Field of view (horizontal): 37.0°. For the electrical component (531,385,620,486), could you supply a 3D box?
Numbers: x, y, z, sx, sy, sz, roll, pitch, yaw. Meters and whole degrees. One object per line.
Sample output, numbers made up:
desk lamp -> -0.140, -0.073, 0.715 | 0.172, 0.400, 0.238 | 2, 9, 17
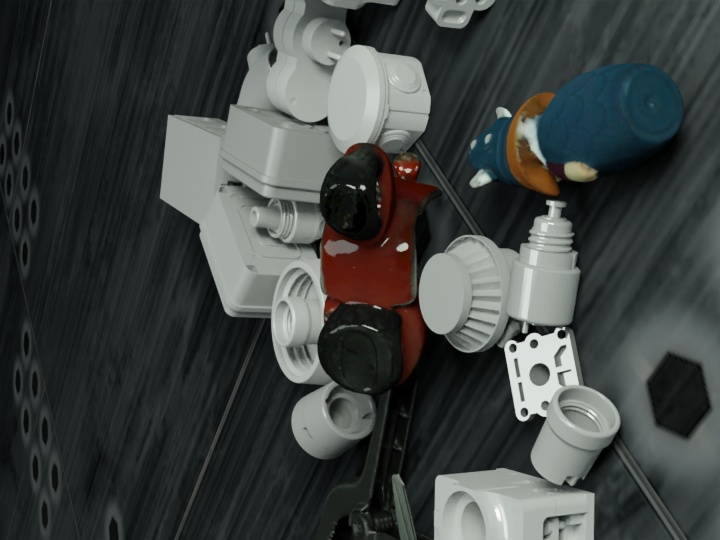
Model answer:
electrical component -> 0.122, 0.095, 0.615 | 0.040, 0.040, 0.046 | 60, 143, 43

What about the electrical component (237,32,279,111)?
electrical component -> -0.082, -0.179, 0.980 | 0.077, 0.043, 0.079 | -45, 50, 51

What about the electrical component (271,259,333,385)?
electrical component -> -0.036, 0.042, 0.874 | 0.108, 0.060, 0.108 | -3, 87, 61

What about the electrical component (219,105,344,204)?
electrical component -> -0.064, -0.098, 0.911 | 0.113, 0.078, 0.057 | 34, 116, 56

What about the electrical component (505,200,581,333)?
electrical component -> 0.110, -0.002, 0.635 | 0.040, 0.040, 0.078 | 25, 111, 58

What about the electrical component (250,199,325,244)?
electrical component -> -0.063, -0.044, 0.923 | 0.043, 0.062, 0.043 | -3, 87, 61

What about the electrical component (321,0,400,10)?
electrical component -> -0.056, -0.258, 0.790 | 0.060, 0.186, 0.105 | -54, 45, 46

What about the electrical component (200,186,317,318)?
electrical component -> -0.091, -0.015, 0.956 | 0.057, 0.078, 0.113 | -59, 41, 37

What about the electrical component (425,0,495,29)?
electrical component -> 0.061, -0.210, 0.712 | 0.057, 0.058, 0.078 | 59, 138, 39

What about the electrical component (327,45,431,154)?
electrical component -> 0.012, -0.125, 0.803 | 0.080, 0.051, 0.080 | -3, 87, 61

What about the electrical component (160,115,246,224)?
electrical component -> -0.141, -0.097, 1.065 | 0.150, 0.062, 0.089 | 29, 114, 58

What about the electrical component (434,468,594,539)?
electrical component -> 0.087, 0.203, 0.649 | 0.089, 0.062, 0.150 | 1, 90, 61

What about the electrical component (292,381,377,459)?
electrical component -> -0.019, 0.116, 0.850 | 0.047, 0.055, 0.055 | -39, 56, 50

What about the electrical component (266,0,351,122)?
electrical component -> -0.033, -0.189, 0.883 | 0.074, 0.052, 0.138 | 33, 118, 53
